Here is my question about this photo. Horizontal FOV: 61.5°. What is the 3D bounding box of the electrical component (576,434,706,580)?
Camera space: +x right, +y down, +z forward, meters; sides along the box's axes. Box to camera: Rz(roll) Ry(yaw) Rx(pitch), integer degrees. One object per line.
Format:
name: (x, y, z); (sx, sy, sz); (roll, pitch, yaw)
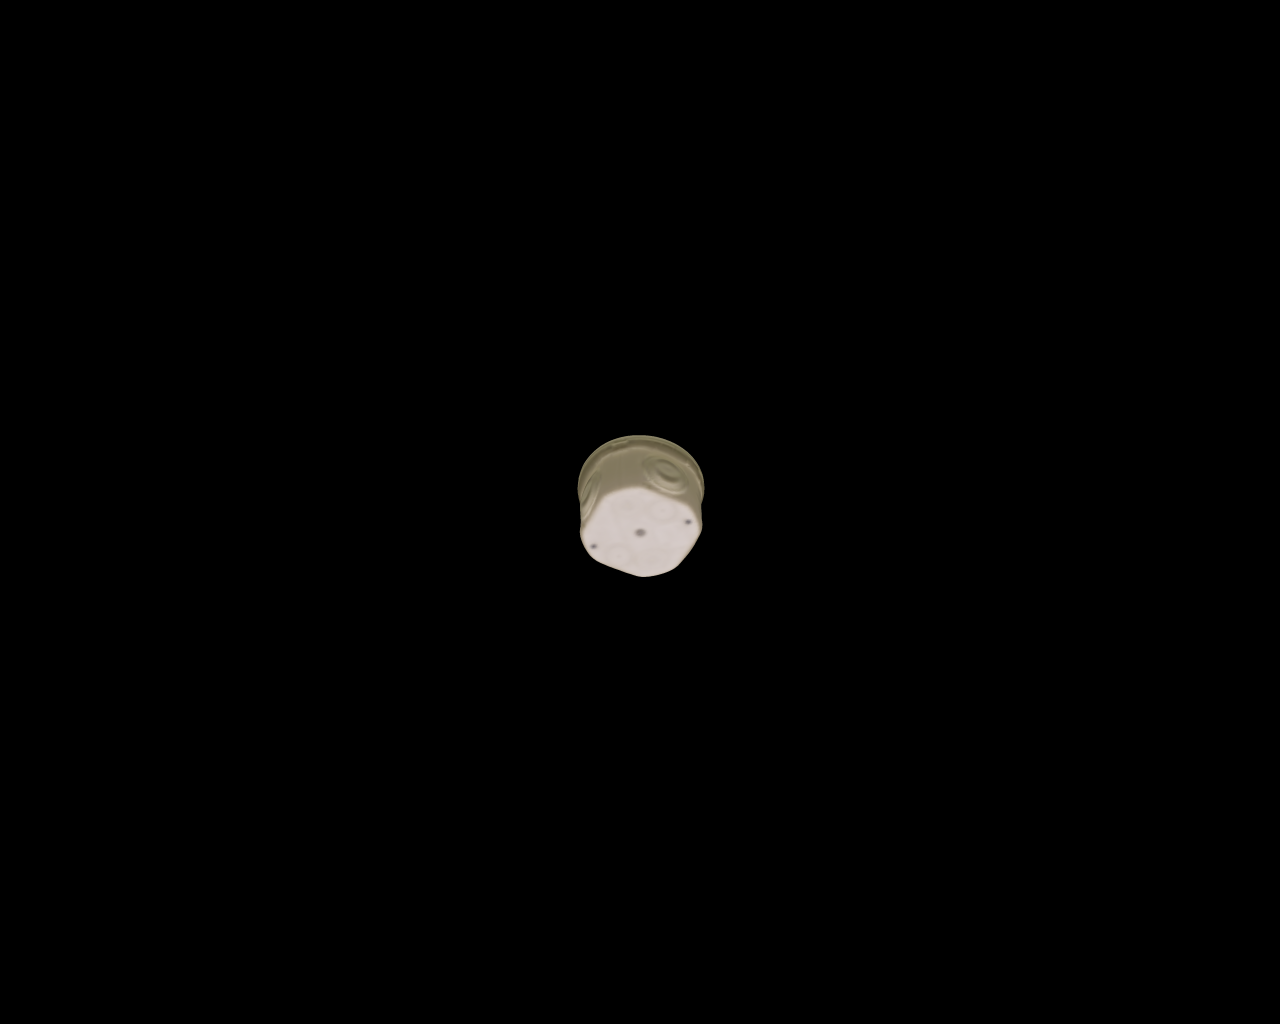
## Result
electrical component: (0.001, -0.003, 0.650); (0.080, 0.080, 0.051); (0, 39, 0)
